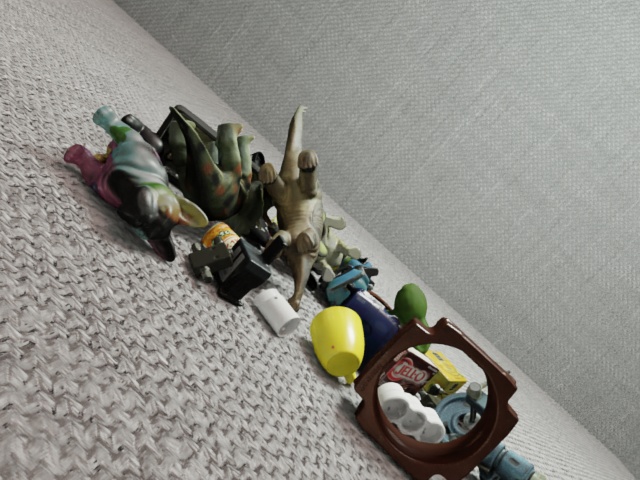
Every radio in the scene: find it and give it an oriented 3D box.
[{"bbox_3d":[-0.234,-0.152,1.092,0.229,0.131,0.073,39,11,-22],"label":"radio"}]

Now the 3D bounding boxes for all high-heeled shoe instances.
[{"bbox_3d":[-0.133,-0.094,1.197,0.086,0.145,0.249,31,13,-47],"label":"high-heeled shoe"}]

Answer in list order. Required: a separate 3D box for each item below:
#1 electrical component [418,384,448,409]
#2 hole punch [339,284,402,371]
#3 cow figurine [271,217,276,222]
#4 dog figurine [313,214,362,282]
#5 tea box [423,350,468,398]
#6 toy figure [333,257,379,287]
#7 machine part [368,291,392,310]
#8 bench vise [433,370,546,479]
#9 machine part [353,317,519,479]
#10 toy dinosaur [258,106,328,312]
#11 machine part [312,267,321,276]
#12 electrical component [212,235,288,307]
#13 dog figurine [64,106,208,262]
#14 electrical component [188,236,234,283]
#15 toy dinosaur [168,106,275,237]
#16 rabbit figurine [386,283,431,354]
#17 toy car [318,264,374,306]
[{"bbox_3d":[0.248,0.339,1.102,0.078,0.045,0.102,37,11,-37],"label":"electrical component"},{"bbox_3d":[0.073,0.165,0.994,0.142,0.115,0.092,42,17,3],"label":"hole punch"},{"bbox_3d":[-0.075,-0.031,1.385,0.098,0.068,0.167,46,12,-14],"label":"cow figurine"},{"bbox_3d":[-0.004,0.000,1.200,0.172,0.121,0.191,62,-6,-10],"label":"dog figurine"},{"bbox_3d":[0.268,0.311,1.240,0.098,0.068,0.169,48,12,27],"label":"tea box"},{"bbox_3d":[0.074,0.072,1.354,0.089,0.082,0.180,44,-12,-22],"label":"toy figure"},{"bbox_3d":[0.145,0.195,1.303,0.179,0.056,0.179,41,11,-10],"label":"machine part"},{"bbox_3d":[0.281,0.332,0.916,0.224,0.129,0.240,41,-27,44],"label":"bench vise"},{"bbox_3d":[0.166,0.229,0.788,0.201,0.201,0.087,43,7,7],"label":"machine part"},{"bbox_3d":[-0.043,-0.081,1.004,0.198,0.105,0.471,67,23,-69],"label":"toy dinosaur"},{"bbox_3d":[-0.025,0.051,1.314,0.084,0.039,0.139,49,9,10],"label":"machine part"},{"bbox_3d":[-0.106,0.035,0.815,0.047,0.119,0.075,36,14,-35],"label":"electrical component"},{"bbox_3d":[-0.250,-0.074,0.780,0.219,0.108,0.191,48,7,7],"label":"dog figurine"},{"bbox_3d":[-0.160,0.028,0.797,0.094,0.063,0.021,-125,-159,-52],"label":"electrical component"},{"bbox_3d":[-0.174,-0.095,0.925,0.404,0.131,0.192,-4,87,-76],"label":"toy dinosaur"},{"bbox_3d":[0.162,0.174,1.111,0.159,0.170,0.121,44,10,13],"label":"rabbit figurine"},{"bbox_3d":[0.059,0.117,1.213,0.162,0.109,0.103,180,-114,-81],"label":"toy car"}]
